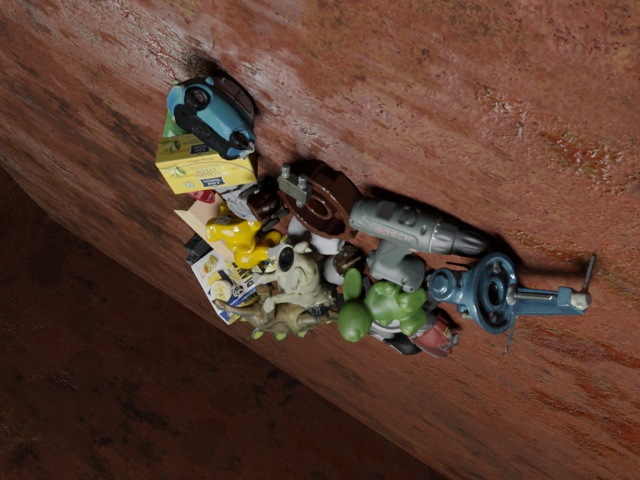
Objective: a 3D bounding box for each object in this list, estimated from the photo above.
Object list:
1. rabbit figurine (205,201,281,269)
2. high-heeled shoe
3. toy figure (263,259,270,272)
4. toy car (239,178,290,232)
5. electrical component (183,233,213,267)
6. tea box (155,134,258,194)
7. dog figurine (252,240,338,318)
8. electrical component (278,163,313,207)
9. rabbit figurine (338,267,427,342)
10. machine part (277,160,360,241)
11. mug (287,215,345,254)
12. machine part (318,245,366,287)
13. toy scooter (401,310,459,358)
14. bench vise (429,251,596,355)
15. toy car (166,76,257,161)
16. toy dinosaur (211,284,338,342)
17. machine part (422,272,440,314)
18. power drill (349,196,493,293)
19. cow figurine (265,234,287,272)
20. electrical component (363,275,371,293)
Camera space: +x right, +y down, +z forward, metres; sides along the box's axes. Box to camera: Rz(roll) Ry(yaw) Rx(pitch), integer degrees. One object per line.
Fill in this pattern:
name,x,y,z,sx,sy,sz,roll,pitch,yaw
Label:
rabbit figurine,-0.179,-0.001,1.327,0.163,0.122,0.173,5,128,14
high-heeled shoe,0.155,0.212,1.384,0.145,0.086,0.249,12,-161,-40
toy figure,-0.087,0.062,1.369,0.180,0.082,0.089,10,149,52
toy car,-0.102,-0.073,1.043,0.089,0.053,0.202,59,-172,-6
electrical component,-0.332,0.029,1.585,0.058,0.134,0.114,15,150,46
tea box,-0.210,-0.150,1.015,0.170,0.068,0.098,-9,147,7
dog figurine,-0.018,0.079,1.117,0.190,0.121,0.172,11,139,-40
electrical component,-0.044,-0.092,0.927,0.063,0.021,0.094,33,155,12
rabbit figurine,0.104,0.123,1.056,0.159,0.170,0.121,54,164,35
machine part,0.004,-0.072,0.991,0.179,0.056,0.179,31,157,15
mug,-0.002,-0.003,1.112,0.107,0.081,0.109,17,145,21
machine part,0.037,0.065,1.201,0.079,0.079,0.243,38,157,-6
toy scooter,0.254,0.213,1.193,0.135,0.075,0.184,36,161,-1
bench vise,0.291,0.088,0.800,0.223,0.129,0.241,29,161,-33
toy car,-0.163,-0.211,0.883,0.161,0.103,0.109,37,158,-13
toy dinosaur,-0.064,0.197,1.416,0.471,0.105,0.198,11,147,-27
machine part,0.227,0.106,1.064,0.084,0.039,0.138,24,155,7
power drill,0.159,0.017,0.918,0.232,0.086,0.207,22,160,11
cow figurine,-0.051,0.033,1.223,0.098,0.068,0.167,30,132,-8
electrical component,0.101,0.114,1.258,0.102,0.045,0.078,-5,107,54
